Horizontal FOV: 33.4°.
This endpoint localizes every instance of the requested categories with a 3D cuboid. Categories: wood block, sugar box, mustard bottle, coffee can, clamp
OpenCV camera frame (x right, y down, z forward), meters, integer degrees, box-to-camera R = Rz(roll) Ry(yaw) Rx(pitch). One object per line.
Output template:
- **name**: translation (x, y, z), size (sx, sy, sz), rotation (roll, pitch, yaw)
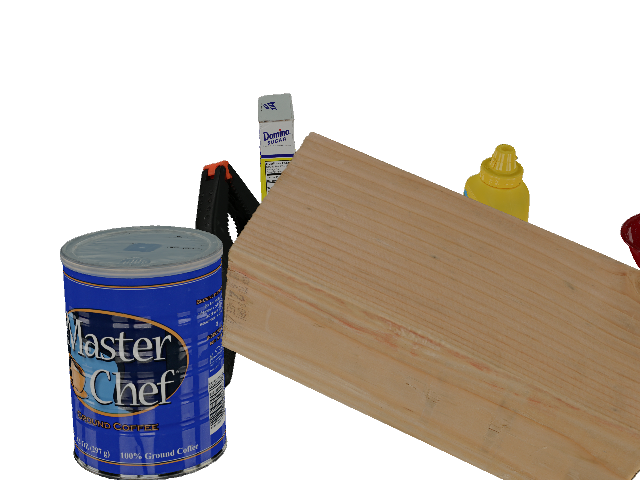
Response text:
- **wood block**: translation (0.064, 0.041, 0.527), size (0.206, 0.090, 0.090), rotation (24, -37, 11)
- **sugar box**: translation (-0.048, -0.073, 1.241), size (0.048, 0.176, 0.093), rotation (-6, 26, -1)
- **mustard bottle**: translation (0.169, -0.009, 1.063), size (0.058, 0.192, 0.096), rotation (-5, 36, -11)
- **coffee can**: translation (-0.113, 0.070, 0.696), size (0.103, 0.140, 0.103), rotation (0, 15, 0)
- **clamp**: translation (-0.070, 0.026, 1.043), size (0.036, 0.210, 0.164), rotation (-11, 0, 35)

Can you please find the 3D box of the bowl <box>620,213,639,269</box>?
- **bowl**: translation (0.403, 0.017, 1.143), size (0.162, 0.055, 0.162), rotation (-3, 23, 1)
